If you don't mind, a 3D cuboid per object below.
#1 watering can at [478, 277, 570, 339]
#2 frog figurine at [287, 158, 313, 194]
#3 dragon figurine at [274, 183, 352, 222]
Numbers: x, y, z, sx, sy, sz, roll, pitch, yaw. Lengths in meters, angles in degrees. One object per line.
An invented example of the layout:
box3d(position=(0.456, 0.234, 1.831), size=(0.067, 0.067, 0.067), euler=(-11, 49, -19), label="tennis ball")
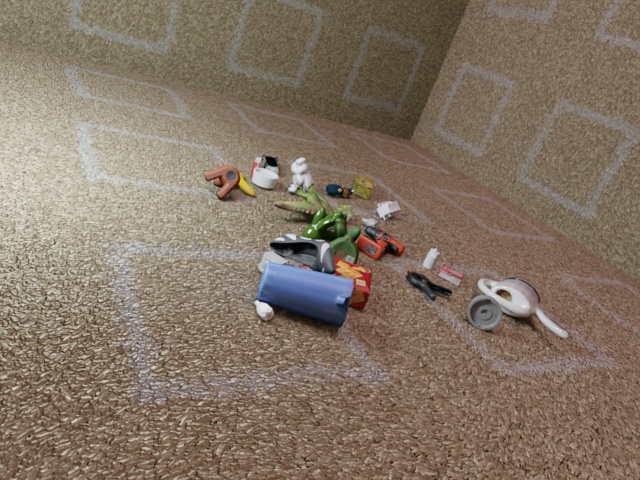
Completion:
box3d(position=(0.735, 0.233, 1.849), size=(0.351, 0.102, 0.226), euler=(32, 24, 27), label="watering can")
box3d(position=(-0.075, -0.278, 2.248), size=(0.123, 0.157, 0.139), euler=(28, 22, 13), label="frog figurine")
box3d(position=(0.006, -0.101, 2.002), size=(0.245, 0.120, 0.414), euler=(37, 27, 17), label="dragon figurine")
